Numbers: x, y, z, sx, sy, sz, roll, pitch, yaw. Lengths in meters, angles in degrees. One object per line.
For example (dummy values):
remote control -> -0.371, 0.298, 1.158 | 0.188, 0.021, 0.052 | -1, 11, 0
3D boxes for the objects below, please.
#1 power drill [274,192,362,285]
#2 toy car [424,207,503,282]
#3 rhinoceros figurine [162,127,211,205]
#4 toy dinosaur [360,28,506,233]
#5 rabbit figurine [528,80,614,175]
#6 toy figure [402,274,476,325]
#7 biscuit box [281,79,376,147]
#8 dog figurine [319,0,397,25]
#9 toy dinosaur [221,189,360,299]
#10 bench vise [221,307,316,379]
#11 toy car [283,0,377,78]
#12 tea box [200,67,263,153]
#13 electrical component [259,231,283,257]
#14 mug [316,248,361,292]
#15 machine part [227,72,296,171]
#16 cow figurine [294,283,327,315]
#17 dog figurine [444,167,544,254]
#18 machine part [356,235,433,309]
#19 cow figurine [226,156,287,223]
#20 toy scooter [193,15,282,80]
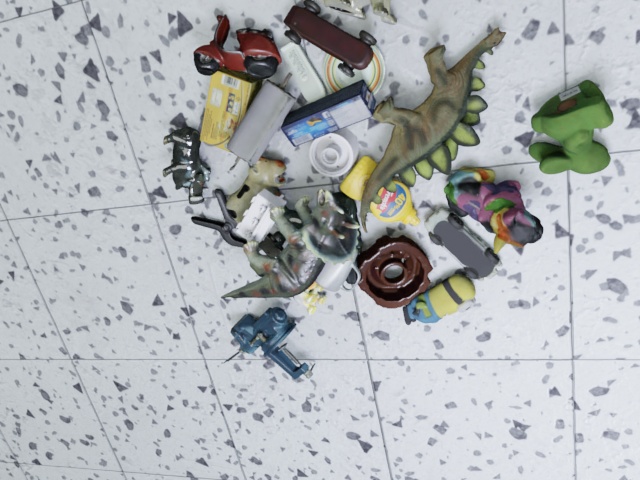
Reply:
power drill -> -0.003, -0.004, 1.275 | 0.207, 0.086, 0.231 | 9, 116, 15
toy car -> 0.320, 0.012, 1.201 | 0.201, 0.056, 0.073 | 42, 113, -7
rhinoceros figurine -> -0.316, -0.179, 1.296 | 0.112, 0.073, 0.190 | 3, 115, 4
toy dinosaur -> 0.202, -0.217, 1.082 | 0.198, 0.105, 0.471 | 41, 113, -7
rabbit figurine -> 0.486, -0.184, 1.021 | 0.159, 0.121, 0.170 | -28, 119, 20
toy figure -> 0.279, 0.143, 1.263 | 0.180, 0.082, 0.089 | -23, 109, 28
biscuit box -> 0.015, -0.263, 1.132 | 0.203, 0.063, 0.059 | -15, 131, 31
dog figurine -> 0.092, -0.517, 0.998 | 0.172, 0.121, 0.190 | 14, 104, 6
toy dinosaur -> -0.058, 0.046, 1.169 | 0.192, 0.131, 0.404 | 48, 119, 23
bench vise -> -0.122, 0.290, 1.435 | 0.240, 0.129, 0.223 | 45, 118, 1
toy car -> 0.018, -0.401, 1.070 | 0.202, 0.053, 0.089 | 34, 99, 15
tea box -> -0.199, -0.290, 1.202 | 0.098, 0.068, 0.169 | 24, 120, 6
electrical component -> -0.123, 0.018, 1.357 | 0.094, 0.021, 0.063 | -37, 101, 28
mug -> 0.045, 0.059, 1.209 | 0.110, 0.081, 0.107 | 38, 112, 18
machine part -> -0.127, -0.251, 1.150 | 0.079, 0.079, 0.243 | 33, 103, -1
cow figurine -> -0.038, 0.109, 1.318 | 0.098, 0.068, 0.167 | 36, 156, 22
dog figurine -> 0.339, -0.058, 1.067 | 0.192, 0.219, 0.108 | 21, 116, 5
machine part -> 0.171, 0.072, 1.250 | 0.179, 0.056, 0.179 | -2, 118, -3
cow figurine -> -0.149, -0.120, 1.265 | 0.127, 0.085, 0.195 | 43, 120, -14
toy scooter -> -0.171, -0.409, 1.123 | 0.184, 0.075, 0.135 | 1, 73, -1
